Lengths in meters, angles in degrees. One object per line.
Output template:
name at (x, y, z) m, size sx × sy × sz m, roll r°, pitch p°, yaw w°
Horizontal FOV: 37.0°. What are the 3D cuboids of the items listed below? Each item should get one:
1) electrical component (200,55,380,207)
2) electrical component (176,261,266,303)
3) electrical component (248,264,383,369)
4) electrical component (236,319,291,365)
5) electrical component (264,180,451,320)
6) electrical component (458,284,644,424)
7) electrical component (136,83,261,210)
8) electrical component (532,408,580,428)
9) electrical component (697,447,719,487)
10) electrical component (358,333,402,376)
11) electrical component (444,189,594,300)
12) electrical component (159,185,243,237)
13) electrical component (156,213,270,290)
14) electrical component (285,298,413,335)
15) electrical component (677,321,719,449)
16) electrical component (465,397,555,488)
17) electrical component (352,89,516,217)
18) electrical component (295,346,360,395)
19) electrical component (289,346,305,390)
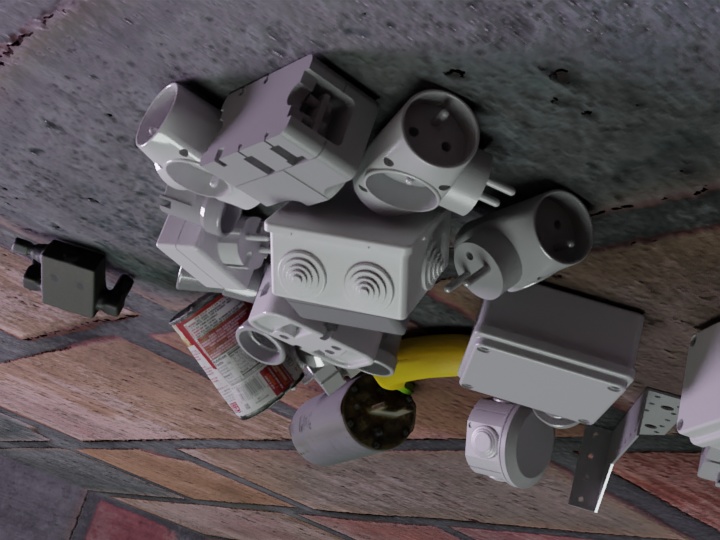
electrical component at (-0.036, -0.071, 0.588) m, size 0.056 × 0.050 × 0.089 m, roll 31°, pitch 155°, yaw -30°
electrical component at (-0.106, 0.002, 0.839) m, size 0.065 × 0.044 × 0.044 m, roll 16°, pitch 159°, yaw -7°
electrical component at (-0.028, 0.028, 0.813) m, size 0.095 × 0.059 × 0.054 m, roll 27°, pitch 157°, yaw -21°
electrical component at (-0.064, 0.037, 0.855) m, size 0.044 × 0.065 × 0.044 m, roll 20°, pitch 142°, yaw 16°
electrical component at (0.002, -0.015, 0.631) m, size 0.100 × 0.099 × 0.048 m, roll 10°, pitch 117°, yaw 19°
electrical component at (0.132, 0.057, 0.759) m, size 0.109 × 0.056 × 0.108 m, roll 16°, pitch 159°, yaw 5°
electrical component at (-0.099, -0.070, 0.651) m, size 0.077 × 0.044 × 0.079 m, roll 31°, pitch 155°, yaw -29°
electrical component at (0.157, 0.094, 0.845) m, size 0.066 × 0.048 × 0.055 m, roll 9°, pitch 149°, yaw 22°
electrical component at (0.350, 0.141, 0.782) m, size 0.186 × 0.060 × 0.105 m, roll 12°, pitch 158°, yaw 15°
electrical component at (0.015, 0.057, 0.868) m, size 0.040 × 0.046 × 0.040 m, roll 16°, pitch 159°, yaw 6°
electrical component at (0.081, -0.008, 0.616) m, size 0.077 × 0.079 × 0.044 m, roll -20°, pitch 101°, yaw 58°
electrical component at (-0.106, -0.048, 0.720) m, size 0.046 × 0.040 × 0.040 m, roll 19°, pitch 159°, yaw 12°
electrical component at (-0.090, -0.020, 0.761) m, size 0.077 × 0.047 × 0.065 m, roll 4°, pitch 155°, yaw 32°
electrical component at (0.000, 0.000, 0.718) m, size 0.096 × 0.061 × 0.061 m, roll 9°, pitch 157°, yaw 23°
electrical component at (0.250, 0.068, 0.659) m, size 0.057 × 0.078 × 0.113 m, roll 19°, pitch 159°, yaw -7°
electrical component at (0.134, 0.149, 0.953) m, size 0.051 × 0.080 × 0.080 m, roll 6°, pitch 156°, yaw 42°
electrical component at (0.044, -0.053, 0.575) m, size 0.079 × 0.044 × 0.077 m, roll 23°, pitch 158°, yaw -12°
electrical component at (-0.028, 0.070, 0.923) m, size 0.048 × 0.066 × 0.055 m, roll 47°, pitch 170°, yaw 38°
electrical component at (-0.094, 0.067, 0.976) m, size 0.100 × 0.048 × 0.099 m, roll 15°, pitch 158°, yaw 7°
